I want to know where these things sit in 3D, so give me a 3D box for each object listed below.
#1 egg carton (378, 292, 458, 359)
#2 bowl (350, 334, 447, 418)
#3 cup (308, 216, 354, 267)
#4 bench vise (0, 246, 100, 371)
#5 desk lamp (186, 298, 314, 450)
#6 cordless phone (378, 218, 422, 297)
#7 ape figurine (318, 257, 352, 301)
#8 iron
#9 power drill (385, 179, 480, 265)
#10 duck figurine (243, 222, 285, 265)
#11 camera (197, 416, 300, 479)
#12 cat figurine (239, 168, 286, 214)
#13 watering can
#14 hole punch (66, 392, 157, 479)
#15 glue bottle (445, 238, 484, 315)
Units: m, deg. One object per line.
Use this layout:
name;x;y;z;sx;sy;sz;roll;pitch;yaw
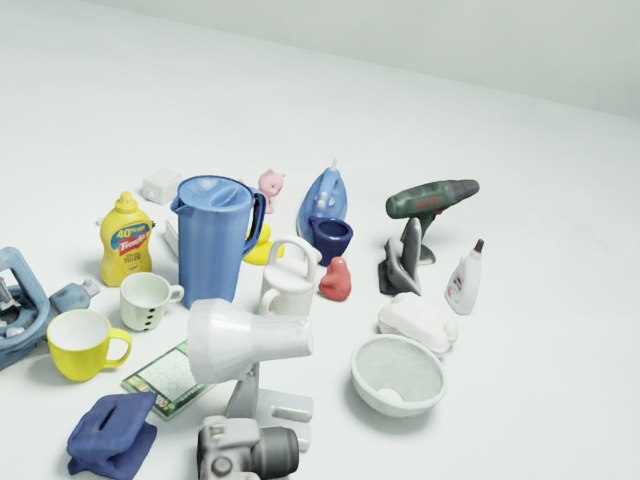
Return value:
egg carton;0.191;0.166;1.111;0.150;0.069;0.107;28;35;23
bowl;0.125;0.241;0.967;0.167;0.075;0.167;9;32;-5
cup;0.012;0.005;1.279;0.117;0.095;0.092;31;37;28
bench vise;-0.452;0.084;0.883;0.121;0.220;0.208;22;33;16
desk lamp;-0.095;0.189;0.844;0.203;0.213;0.118;9;32;-4
cordless phone;0.188;0.020;1.229;0.094;0.185;0.147;7;32;-8
ape figurine;0.035;0.074;1.182;0.078;0.092;0.076;-10;38;-31
iron;0.010;-0.090;1.382;0.118;0.141;0.258;13;32;2
power drill;0.248;-0.045;1.329;0.230;0.208;0.075;-5;36;-25
duck figurine;-0.126;0.001;1.248;0.104;0.086;0.077;8;32;-6
camera;-0.095;0.301;0.777;0.137;0.101;0.143;0;34;-18
cat figurine;-0.144;-0.130;1.416;0.128;0.118;0.067;-2;34;-20
watering can;-0.056;0.071;1.060;0.101;0.194;0.173;12;32;0
hole punch;-0.285;0.261;0.784;0.101;0.091;0.108;13;32;2
glue bottle;0.312;0.070;1.204;0.037;0.173;0.078;-2;35;-20
